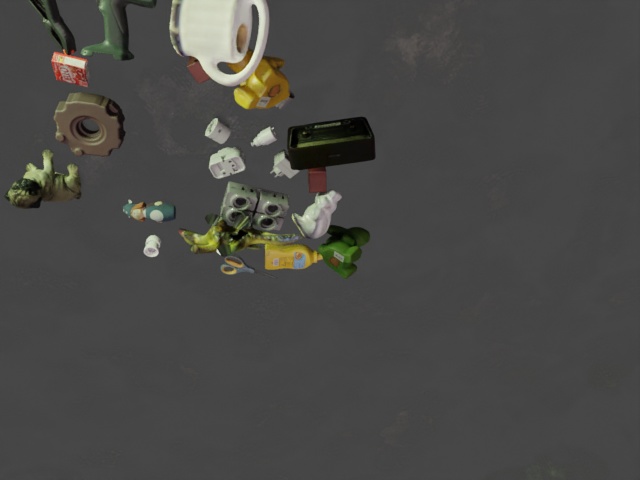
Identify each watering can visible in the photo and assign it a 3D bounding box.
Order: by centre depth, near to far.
[{"bbox_3d":[-0.214,-0.520,1.140,0.224,0.104,0.345,10,98,12],"label":"watering can"}]

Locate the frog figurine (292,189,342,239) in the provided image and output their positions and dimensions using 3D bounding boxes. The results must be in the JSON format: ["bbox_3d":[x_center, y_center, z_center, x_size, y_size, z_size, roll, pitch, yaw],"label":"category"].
[{"bbox_3d":[0.005,-0.078,1.560,0.159,0.124,0.136,-28,162,7],"label":"frog figurine"}]

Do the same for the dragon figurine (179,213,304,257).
[{"bbox_3d":[-0.241,-0.003,1.564,0.410,0.241,0.123,5,85,5],"label":"dragon figurine"}]
